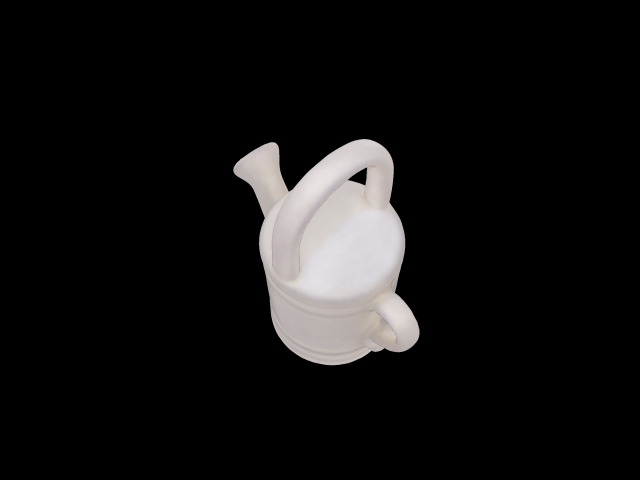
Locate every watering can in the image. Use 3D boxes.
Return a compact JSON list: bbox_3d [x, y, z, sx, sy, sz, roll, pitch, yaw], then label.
[{"bbox_3d":[0.002,0.003,0.399,0.172,0.194,0.101,25,61,15],"label":"watering can"}]
